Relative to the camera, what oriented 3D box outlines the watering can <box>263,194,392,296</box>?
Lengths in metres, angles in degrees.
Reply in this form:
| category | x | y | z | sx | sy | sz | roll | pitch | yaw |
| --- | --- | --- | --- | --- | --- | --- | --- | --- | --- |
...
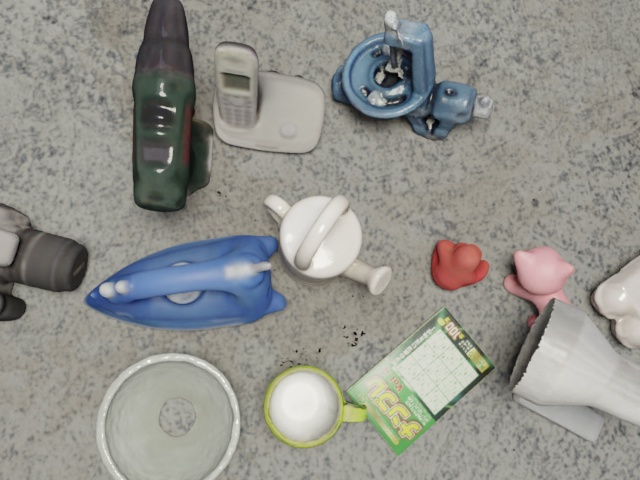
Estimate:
| category | x | y | z | sx | sy | sz | roll | pitch | yaw |
| --- | --- | --- | --- | --- | --- | --- | --- | --- | --- |
| watering can | 0.008 | 0.001 | 0.691 | 0.173 | 0.194 | 0.101 | 15 | 80 | -2 |

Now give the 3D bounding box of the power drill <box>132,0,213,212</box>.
| category | x | y | z | sx | sy | sz | roll | pitch | yaw |
| --- | --- | --- | --- | --- | --- | --- | --- | --- | --- |
| power drill | -0.177 | -0.139 | 0.688 | 0.075 | 0.208 | 0.230 | 2 | 81 | -5 |

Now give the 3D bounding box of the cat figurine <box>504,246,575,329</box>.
| category | x | y | z | sx | sy | sz | roll | pitch | yaw |
| --- | --- | --- | --- | --- | --- | --- | --- | --- | --- |
| cat figurine | 0.298 | 0.060 | 0.748 | 0.067 | 0.117 | 0.128 | -33 | 85 | -9 |

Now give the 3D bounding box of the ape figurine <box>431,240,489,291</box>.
| category | x | y | z | sx | sy | sz | roll | pitch | yaw |
| --- | --- | --- | --- | --- | --- | --- | --- | --- | --- |
| ape figurine | 0.186 | 0.029 | 0.755 | 0.076 | 0.092 | 0.078 | -40 | 86 | -10 |

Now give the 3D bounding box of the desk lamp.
| category | x | y | z | sx | sy | sz | roll | pitch | yaw |
| --- | --- | --- | --- | --- | --- | --- | --- | --- | --- |
| desk lamp | 0.310 | 0.163 | 0.684 | 0.203 | 0.213 | 0.118 | 28 | 80 | 0 |

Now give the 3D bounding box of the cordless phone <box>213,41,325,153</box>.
| category | x | y | z | sx | sy | sz | roll | pitch | yaw |
| --- | --- | --- | --- | --- | --- | --- | --- | --- | --- |
| cordless phone | -0.064 | -0.181 | 0.718 | 0.147 | 0.185 | 0.094 | 4 | 81 | -4 |

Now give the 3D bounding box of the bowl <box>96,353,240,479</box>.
| category | x | y | z | sx | sy | sz | roll | pitch | yaw |
| --- | --- | --- | --- | --- | --- | --- | --- | --- | --- |
| bowl | -0.178 | 0.221 | 0.699 | 0.167 | 0.074 | 0.167 | 1 | 81 | -5 |

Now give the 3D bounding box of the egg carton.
| category | x | y | z | sx | sy | sz | roll | pitch | yaw |
| --- | --- | --- | --- | --- | --- | --- | --- | --- | --- |
| egg carton | 0.452 | 0.075 | 0.784 | 0.150 | 0.069 | 0.107 | -35 | 86 | -9 |

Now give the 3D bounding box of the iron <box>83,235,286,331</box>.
| category | x | y | z | sx | sy | sz | roll | pitch | yaw |
| --- | --- | --- | --- | --- | --- | --- | --- | --- | --- |
| iron | -0.172 | 0.054 | 0.692 | 0.258 | 0.141 | 0.119 | -9 | 82 | -7 |

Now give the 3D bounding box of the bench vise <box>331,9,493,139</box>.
| category | x | y | z | sx | sy | sz | roll | pitch | yaw |
| --- | --- | --- | --- | --- | --- | --- | --- | --- | --- |
| bench vise | 0.126 | -0.217 | 0.723 | 0.207 | 0.219 | 0.121 | -1 | 81 | -5 |

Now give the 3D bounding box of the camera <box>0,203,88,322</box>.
| category | x | y | z | sx | sy | sz | roll | pitch | yaw |
| --- | --- | --- | --- | --- | --- | --- | --- | --- | --- |
| camera | -0.368 | 0.034 | 0.698 | 0.137 | 0.100 | 0.143 | 14 | 80 | -3 |
